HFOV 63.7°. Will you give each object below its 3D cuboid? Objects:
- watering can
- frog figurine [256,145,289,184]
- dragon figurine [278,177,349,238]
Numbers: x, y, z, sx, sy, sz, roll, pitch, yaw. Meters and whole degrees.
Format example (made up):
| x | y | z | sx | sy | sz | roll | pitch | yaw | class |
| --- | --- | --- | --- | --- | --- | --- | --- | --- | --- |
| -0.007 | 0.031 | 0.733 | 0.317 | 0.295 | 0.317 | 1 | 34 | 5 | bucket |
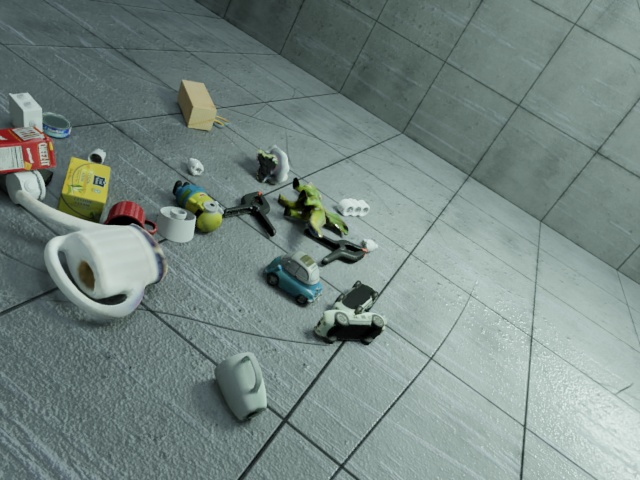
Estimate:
| x | y | z | sx | sy | sz | roll | pitch | yaw | class |
| --- | --- | --- | --- | --- | --- | --- | --- | --- | --- |
| -0.460 | 0.011 | 1.061 | 0.352 | 0.102 | 0.226 | 50 | 33 | 19 | watering can |
| -0.154 | -0.268 | 1.834 | 0.160 | 0.122 | 0.138 | -17 | 85 | -66 | frog figurine |
| 0.005 | -0.085 | 1.686 | 0.241 | 0.120 | 0.419 | 21 | 25 | -34 | dragon figurine |
